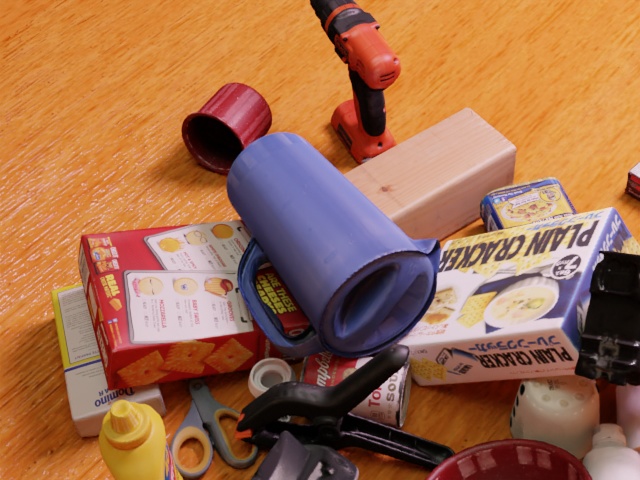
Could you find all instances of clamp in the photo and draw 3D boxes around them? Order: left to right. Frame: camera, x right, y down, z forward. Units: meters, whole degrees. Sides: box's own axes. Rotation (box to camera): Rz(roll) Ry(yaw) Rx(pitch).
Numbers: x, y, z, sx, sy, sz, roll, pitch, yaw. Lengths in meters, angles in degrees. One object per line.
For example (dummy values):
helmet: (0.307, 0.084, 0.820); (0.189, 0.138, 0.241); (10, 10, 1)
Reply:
clamp: (0.020, 0.176, 1.019); (0.210, 0.164, 0.036); (-15, 35, 26)

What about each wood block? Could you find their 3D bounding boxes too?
wood block: (0.114, -0.055, 1.216); (0.205, 0.090, 0.091); (-29, 52, -18)

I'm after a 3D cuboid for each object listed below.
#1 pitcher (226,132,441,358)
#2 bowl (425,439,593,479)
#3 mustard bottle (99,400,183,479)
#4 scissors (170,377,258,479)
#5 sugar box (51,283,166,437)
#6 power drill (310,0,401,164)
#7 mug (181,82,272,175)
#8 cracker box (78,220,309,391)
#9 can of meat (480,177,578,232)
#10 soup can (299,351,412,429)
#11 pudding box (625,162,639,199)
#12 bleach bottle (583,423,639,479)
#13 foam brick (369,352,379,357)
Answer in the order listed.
pitcher: (-0.007, 0.001, 1.083); (0.148, 0.145, 0.243); (-3, 37, -36)
bowl: (0.165, 0.249, 0.943); (0.162, 0.055, 0.162); (-13, 28, 7)
mustard bottle: (-0.157, 0.203, 0.953); (0.058, 0.191, 0.096); (-13, 48, -4)
scissors: (-0.138, 0.169, 1.100); (0.096, 0.016, 0.202); (-31, 52, -20)
sugar box: (-0.227, 0.119, 1.136); (0.093, 0.048, 0.176); (-15, 52, -8)
power drill: (0.041, -0.198, 1.288); (0.057, 0.187, 0.184); (-21, 51, -10)
mug: (-0.120, -0.139, 1.332); (0.117, 0.093, 0.081); (-16, 29, 45)
cracker box: (-0.133, 0.063, 1.122); (0.213, 0.072, 0.164); (-6, 47, -22)
can of meat: (0.237, -0.019, 1.191); (0.102, 0.057, 0.084); (-13, 46, -5)
soup can: (0.036, 0.147, 1.062); (0.102, 0.068, 0.068); (7, 50, 12)
pudding box: (0.422, -0.075, 1.229); (0.113, 0.039, 0.090); (-38, 55, -21)
bleach bottle: (0.256, 0.266, 0.904); (0.068, 0.103, 0.250); (7, 49, 1)
foam brick: (0.041, 0.095, 1.118); (0.078, 0.051, 0.053); (24, 55, 25)
